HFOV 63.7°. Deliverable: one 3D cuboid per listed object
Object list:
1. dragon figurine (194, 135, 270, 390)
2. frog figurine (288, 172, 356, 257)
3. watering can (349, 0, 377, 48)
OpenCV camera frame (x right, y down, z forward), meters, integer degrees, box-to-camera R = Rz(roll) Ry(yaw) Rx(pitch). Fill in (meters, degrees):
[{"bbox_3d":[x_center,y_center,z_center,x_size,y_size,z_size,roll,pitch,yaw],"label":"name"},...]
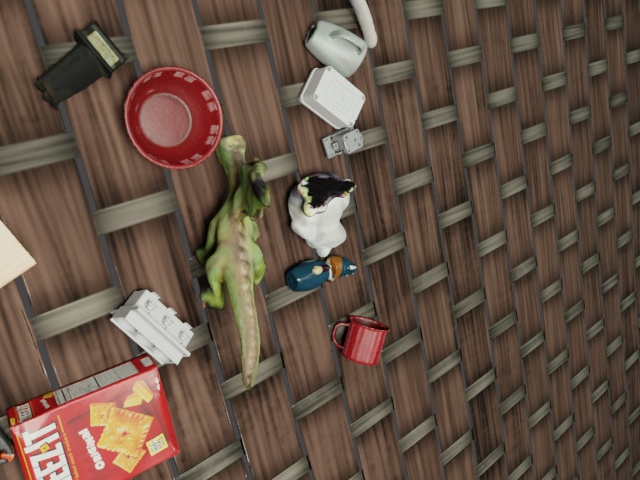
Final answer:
[{"bbox_3d":[-0.121,-0.010,0.796,0.122,0.419,0.237,-4,138,-20],"label":"dragon figurine"},{"bbox_3d":[0.003,-0.051,1.015,0.140,0.123,0.156,-51,158,-29],"label":"frog figurine"},{"bbox_3d":[0.044,-0.516,0.946,0.229,0.103,0.342,-60,135,-59],"label":"watering can"}]
